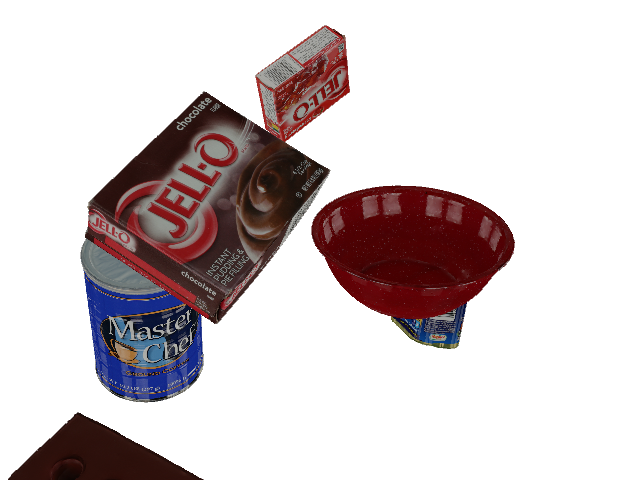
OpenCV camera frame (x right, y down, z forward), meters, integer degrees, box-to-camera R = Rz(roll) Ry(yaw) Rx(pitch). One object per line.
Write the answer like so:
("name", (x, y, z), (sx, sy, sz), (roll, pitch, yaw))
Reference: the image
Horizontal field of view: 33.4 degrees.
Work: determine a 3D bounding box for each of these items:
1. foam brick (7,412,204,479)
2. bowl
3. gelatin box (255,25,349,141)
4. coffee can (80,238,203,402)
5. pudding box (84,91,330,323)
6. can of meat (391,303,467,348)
("foam brick", (-0.084, 0.119, 0.437), (0.078, 0.051, 0.052), (21, 45, 26))
("bowl", (0.072, 0.016, 0.861), (0.162, 0.055, 0.162), (2, 31, -1))
("gelatin box", (-0.014, -0.142, 0.972), (0.030, 0.089, 0.073), (41, -22, 27))
("coffee can", (-0.158, 0.061, 0.967), (0.103, 0.140, 0.103), (2, 40, -2))
("pudding box", (-0.062, -0.021, 0.594), (0.090, 0.113, 0.039), (33, -40, 6))
("can of meat", (0.116, 0.057, 1.119), (0.057, 0.084, 0.102), (5, 14, -18))
